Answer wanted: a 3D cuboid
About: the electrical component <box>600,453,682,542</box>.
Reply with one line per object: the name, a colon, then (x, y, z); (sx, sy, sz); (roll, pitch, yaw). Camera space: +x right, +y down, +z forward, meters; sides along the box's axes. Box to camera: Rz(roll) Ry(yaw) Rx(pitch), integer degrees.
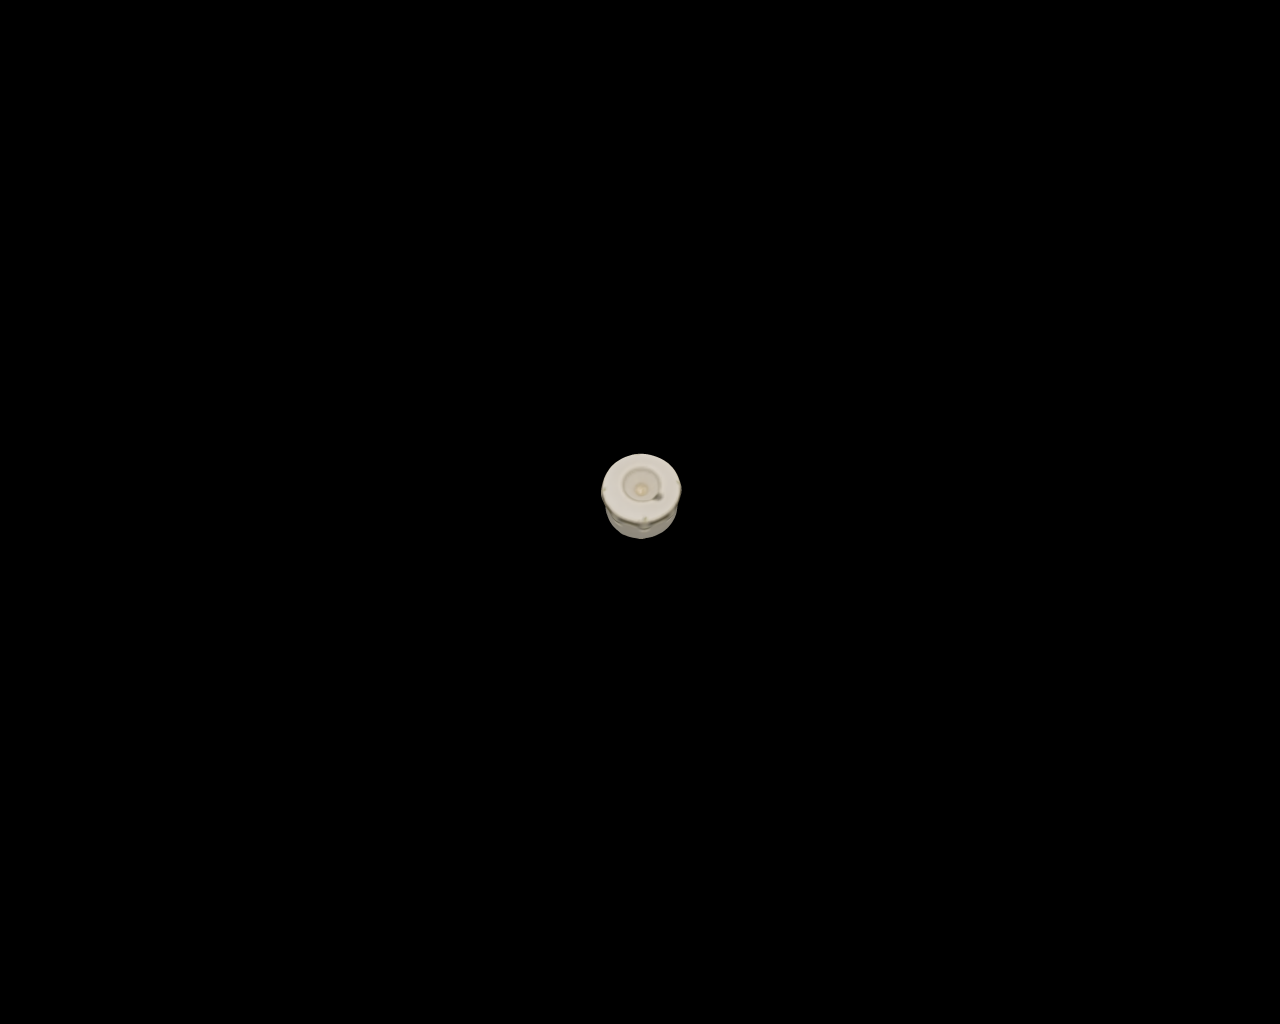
electrical component: (0.001, -0.003, 0.650); (0.048, 0.048, 0.062); (0, -27, 0)
